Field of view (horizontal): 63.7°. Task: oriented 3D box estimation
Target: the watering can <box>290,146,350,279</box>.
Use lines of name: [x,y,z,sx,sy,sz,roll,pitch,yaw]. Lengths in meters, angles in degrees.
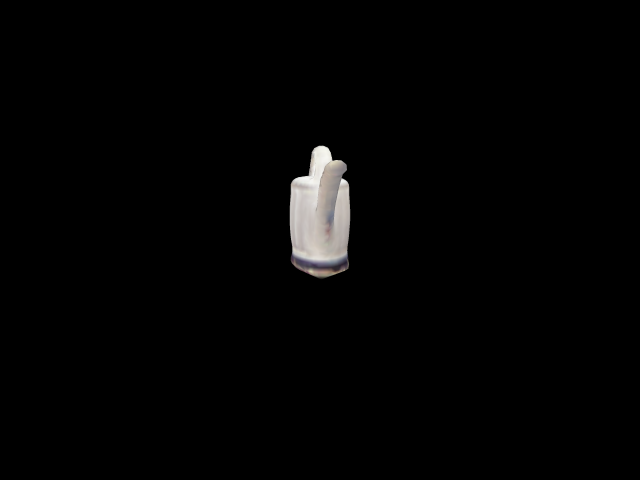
watering can: [0.003,-0.043,0.850,0.104,0.223,0.350,-1,9,-4]
